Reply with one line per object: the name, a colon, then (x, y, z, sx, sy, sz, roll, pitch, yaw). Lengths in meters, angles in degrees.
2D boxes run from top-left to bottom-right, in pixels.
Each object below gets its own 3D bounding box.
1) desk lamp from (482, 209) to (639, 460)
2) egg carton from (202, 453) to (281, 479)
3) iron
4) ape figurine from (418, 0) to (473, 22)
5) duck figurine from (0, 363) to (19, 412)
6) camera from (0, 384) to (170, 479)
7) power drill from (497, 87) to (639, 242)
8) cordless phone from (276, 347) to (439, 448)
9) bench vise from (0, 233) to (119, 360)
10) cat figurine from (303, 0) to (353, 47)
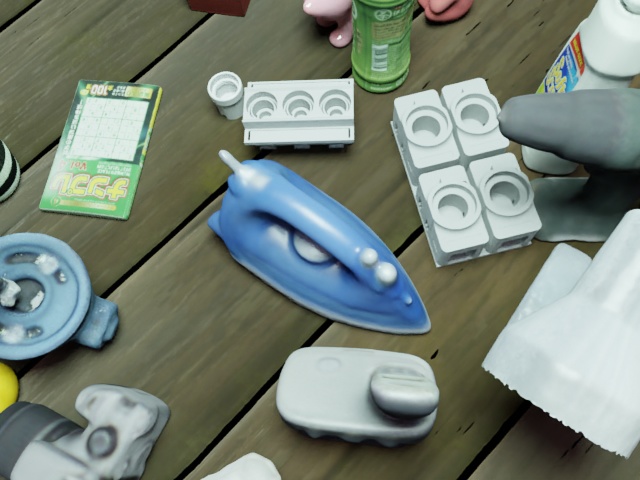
desk lamp: (0.223, 0.072, 0.485, 0.117, 0.214, 0.203, 31, 76, 14)
egg carton: (-0.092, 0.270, 0.515, 0.150, 0.069, 0.107, -29, 71, -6)
iron: (0.005, 0.002, 0.563, 0.258, 0.141, 0.119, 33, 76, 14)
ape figurine: (0.151, -0.312, 0.690, 0.076, 0.092, 0.078, 20, 73, 11)
duck figurine: (-0.365, 0.153, 0.567, 0.104, 0.086, 0.077, -11, 70, 1)
camera: (-0.239, 0.192, 0.536, 0.136, 0.101, 0.143, 24, 74, 12)
power drill: (0.263, -0.067, 0.533, 0.229, 0.208, 0.075, -1, 70, 4)
cordless phone: (0.032, 0.129, 0.494, 0.147, 0.185, 0.094, 1, 71, 5)
bench vise: (-0.320, 0.047, 0.530, 0.207, 0.220, 0.121, -1, 70, 4)
cat figurine: (0.031, -0.295, 0.679, 0.128, 0.118, 0.067, -27, 71, -5)
